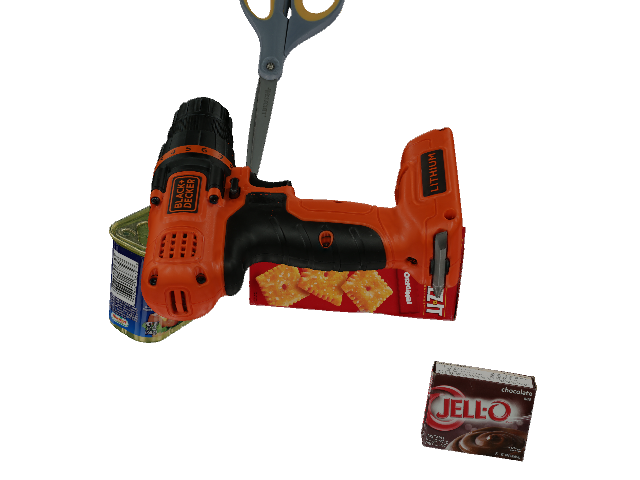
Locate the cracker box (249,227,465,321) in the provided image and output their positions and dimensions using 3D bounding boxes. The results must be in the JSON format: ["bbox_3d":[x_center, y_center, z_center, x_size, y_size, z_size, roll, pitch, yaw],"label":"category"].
[{"bbox_3d":[0.044,0.027,1.146,0.214,0.072,0.164,5,15,9],"label":"cracker box"}]

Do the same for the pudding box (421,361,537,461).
[{"bbox_3d":[0.171,0.184,1.157,0.113,0.090,0.039,7,21,3],"label":"pudding box"}]

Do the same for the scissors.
[{"bbox_3d":[-0.021,-0.144,0.849,0.096,0.202,0.016,-6,-17,-4],"label":"scissors"}]

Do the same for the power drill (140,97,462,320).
[{"bbox_3d":[-0.011,-0.028,0.652,0.187,0.057,0.184,-3,44,3],"label":"power drill"}]

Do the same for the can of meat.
[{"bbox_3d":[-0.119,0.021,0.834,0.057,0.084,0.101,25,33,24],"label":"can of meat"}]
